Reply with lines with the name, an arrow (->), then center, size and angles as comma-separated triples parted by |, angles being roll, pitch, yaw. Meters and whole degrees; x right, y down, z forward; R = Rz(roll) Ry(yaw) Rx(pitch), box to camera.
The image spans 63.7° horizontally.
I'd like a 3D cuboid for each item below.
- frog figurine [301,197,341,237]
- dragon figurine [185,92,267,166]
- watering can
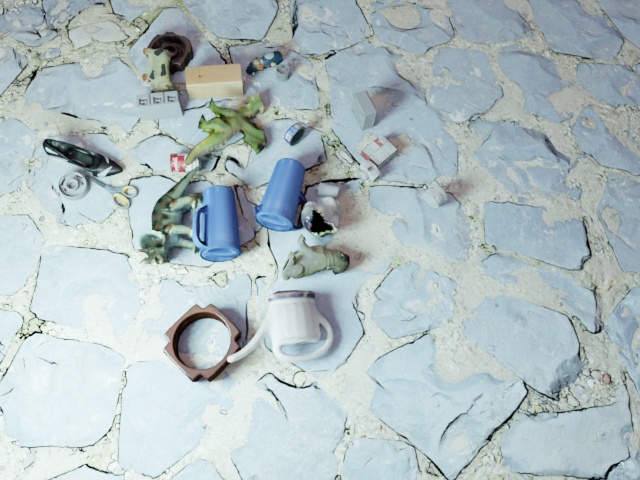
frog figurine -> 0.005, -0.089, 1.777 | 0.137, 0.120, 0.163 | 26, 32, -10
dragon figurine -> -0.309, -0.389, 1.866 | 0.242, 0.419, 0.120 | 19, -29, -6
watering can -> -0.118, 0.264, 1.583 | 0.348, 0.228, 0.102 | 0, -23, -24
